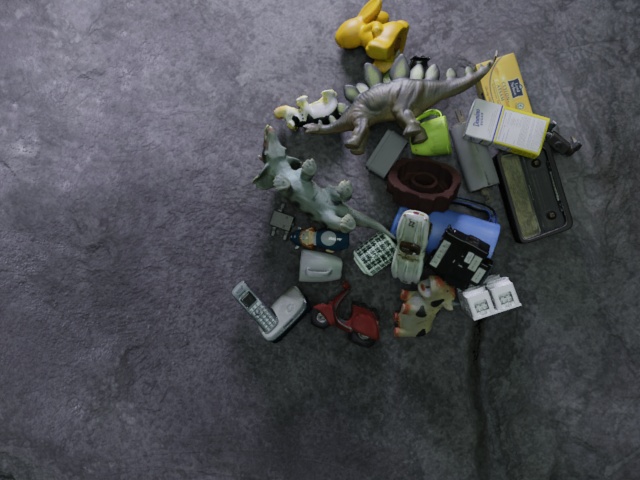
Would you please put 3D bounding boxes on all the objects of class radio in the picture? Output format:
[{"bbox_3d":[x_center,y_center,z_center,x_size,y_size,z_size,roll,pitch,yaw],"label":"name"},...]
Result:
[{"bbox_3d":[0.512,-0.114,1.297,0.131,0.073,0.229,-15,89,6],"label":"radio"}]

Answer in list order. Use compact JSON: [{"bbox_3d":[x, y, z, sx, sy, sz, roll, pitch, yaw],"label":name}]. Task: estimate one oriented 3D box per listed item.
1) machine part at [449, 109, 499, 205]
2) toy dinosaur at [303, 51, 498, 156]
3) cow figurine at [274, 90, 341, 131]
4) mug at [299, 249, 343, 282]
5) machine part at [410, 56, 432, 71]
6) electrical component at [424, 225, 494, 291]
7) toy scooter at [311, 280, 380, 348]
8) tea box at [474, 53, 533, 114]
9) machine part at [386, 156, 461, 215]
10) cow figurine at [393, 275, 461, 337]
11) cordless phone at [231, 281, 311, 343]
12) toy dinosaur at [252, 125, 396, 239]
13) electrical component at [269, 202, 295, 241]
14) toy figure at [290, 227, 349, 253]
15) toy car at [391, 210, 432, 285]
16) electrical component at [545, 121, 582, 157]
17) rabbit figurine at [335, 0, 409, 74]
[{"bbox_3d":[0.377,-0.205,1.312,0.079,0.079,0.243,-19,88,6],"label":"machine part"},{"bbox_3d":[0.188,-0.321,1.244,0.472,0.105,0.198,-11,84,4],"label":"toy dinosaur"},{"bbox_3d":[-0.029,-0.314,1.365,0.167,0.068,0.098,-15,94,7],"label":"cow figurine"},{"bbox_3d":[0.003,0.068,1.344,0.107,0.109,0.080,3,98,-5],"label":"mug"},{"bbox_3d":[0.235,-0.394,1.347,0.084,0.039,0.138,18,94,11],"label":"machine part"},{"bbox_3d":[0.319,0.045,1.212,0.134,0.058,0.114,31,121,8],"label":"electrical component"},{"bbox_3d":[0.077,0.181,1.349,0.184,0.075,0.135,24,74,-2],"label":"toy scooter"},{"bbox_3d":[0.443,-0.352,1.308,0.098,0.068,0.169,-18,87,6],"label":"tea box"},{"bbox_3d":[0.247,-0.132,1.287,0.179,0.179,0.056,11,133,6],"label":"machine part"},{"bbox_3d":[0.253,0.160,1.285,0.127,0.085,0.194,5,135,-6],"label":"cow figurine"},{"bbox_3d":[-0.124,0.154,1.370,0.146,0.088,0.184,-45,81,5],"label":"cordless phone"},{"bbox_3d":[-0.011,-0.104,1.326,0.404,0.192,0.131,39,82,-10],"label":"toy dinosaur"},{"bbox_3d":[-0.096,-0.049,1.392,0.063,0.021,0.094,18,90,8],"label":"electrical component"},{"bbox_3d":[-0.003,-0.005,1.367,0.155,0.057,0.064,3,58,8],"label":"toy figure"},{"bbox_3d":[0.211,0.022,1.249,0.074,0.056,0.201,16,126,18],"label":"toy car"},{"bbox_3d":[0.579,-0.245,1.296,0.102,0.078,0.045,44,118,10],"label":"electrical component"},{"bbox_3d":[0.121,-0.507,1.325,0.173,0.121,0.162,19,90,24],"label":"rabbit figurine"}]
